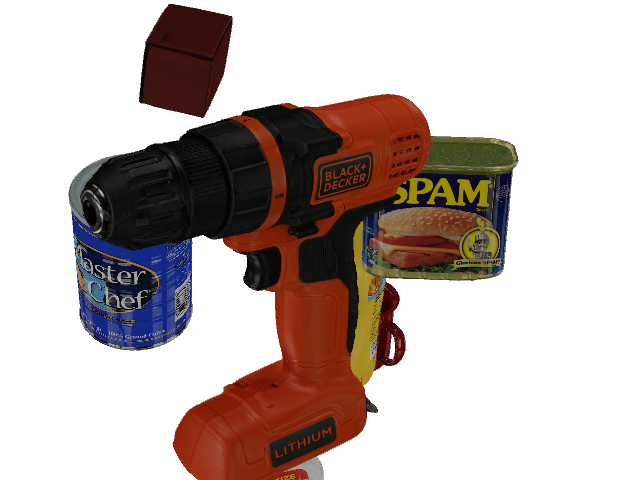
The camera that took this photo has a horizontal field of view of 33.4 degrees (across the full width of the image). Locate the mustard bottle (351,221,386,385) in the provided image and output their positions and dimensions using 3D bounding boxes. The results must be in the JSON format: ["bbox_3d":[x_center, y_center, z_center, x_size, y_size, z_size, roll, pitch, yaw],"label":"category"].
[{"bbox_3d":[0.034,0.036,0.979,0.058,0.192,0.096,13,20,12],"label":"mustard bottle"}]

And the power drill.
[{"bbox_3d":[-0.029,0.027,0.513,0.184,0.188,0.057,-16,36,-36],"label":"power drill"}]

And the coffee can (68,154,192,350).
[{"bbox_3d":[-0.161,0.011,0.926,0.102,0.140,0.103,4,41,-3],"label":"coffee can"}]

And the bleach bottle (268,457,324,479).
[{"bbox_3d":[-0.034,0.210,0.721,0.102,0.068,0.251,-8,32,-8],"label":"bleach bottle"}]

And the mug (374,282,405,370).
[{"bbox_3d":[0.049,0.101,1.201,0.117,0.081,0.093,26,37,35],"label":"mug"}]

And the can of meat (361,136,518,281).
[{"bbox_3d":[0.077,-0.021,0.715,0.102,0.084,0.057,2,24,3],"label":"can of meat"}]

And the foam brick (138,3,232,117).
[{"bbox_3d":[-0.102,-0.138,0.813,0.053,0.051,0.078,13,35,0],"label":"foam brick"}]
